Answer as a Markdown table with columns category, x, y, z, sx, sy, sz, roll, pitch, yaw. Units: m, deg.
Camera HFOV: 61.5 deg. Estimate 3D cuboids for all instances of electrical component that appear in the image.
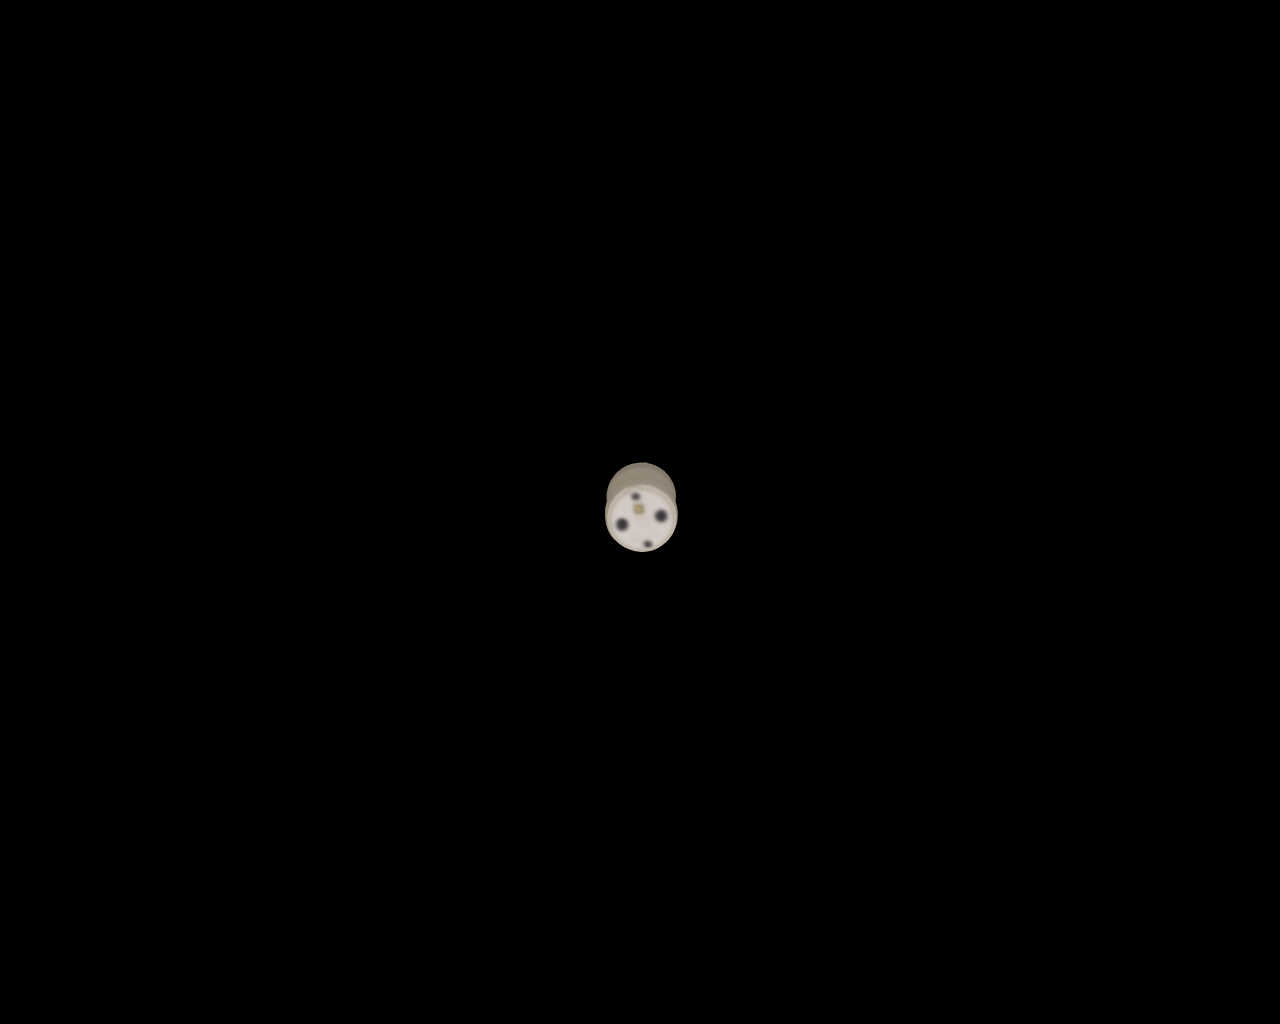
| category | x | y | z | sx | sy | sz | roll | pitch | yaw |
| --- | --- | --- | --- | --- | --- | --- | --- | --- | --- |
| electrical component | 0.001 | -0.003 | 0.650 | 0.045 | 0.044 | 0.055 | 0 | 16 | 0 |
